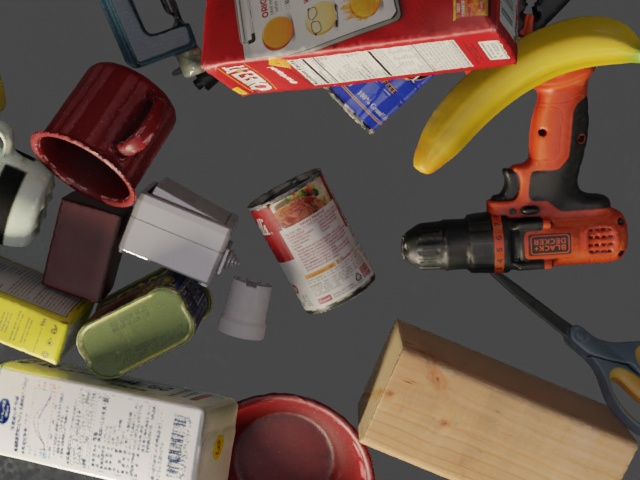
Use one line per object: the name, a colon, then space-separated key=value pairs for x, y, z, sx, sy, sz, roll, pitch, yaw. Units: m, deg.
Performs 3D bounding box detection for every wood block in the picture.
wood block: x=0.143 y=0.154 z=0.892 sx=0.206 sy=0.091 sz=0.090 roll=22 pitch=101 yaw=-3

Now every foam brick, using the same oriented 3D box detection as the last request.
foam brick: x=-0.193 y=0.005 z=0.891 sx=0.051 sy=0.053 sz=0.078 roll=16 pitch=100 yaw=-2

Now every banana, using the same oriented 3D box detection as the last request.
banana: x=0.152 y=-0.117 z=0.794 sx=0.198 sy=0.069 sz=0.037 roll=-25 pitch=143 yaw=14

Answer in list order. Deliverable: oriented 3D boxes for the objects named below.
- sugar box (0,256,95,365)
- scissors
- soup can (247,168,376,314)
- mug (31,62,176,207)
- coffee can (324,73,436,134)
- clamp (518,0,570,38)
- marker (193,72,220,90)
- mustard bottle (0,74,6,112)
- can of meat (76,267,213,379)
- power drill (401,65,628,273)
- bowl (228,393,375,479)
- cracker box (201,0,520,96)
sugar box: x=-0.281 y=0.041 z=0.880 sx=0.176 sy=0.093 sz=0.048 roll=20 pitch=101 yaw=-2
scissors: x=0.235 y=0.080 z=0.905 sx=0.096 sy=0.016 sz=0.202 roll=-29 pitch=72 yaw=-33
soup can: x=-0.006 y=0.001 z=0.876 sx=0.068 sy=0.068 sz=0.102 roll=-27 pitch=100 yaw=7
mug: x=-0.159 y=-0.086 z=0.833 sx=0.093 sy=0.117 sz=0.081 roll=41 pitch=63 yaw=-28
coffee can: x=0.057 y=-0.166 z=0.822 sx=0.140 sy=0.103 sz=0.103 roll=-42 pitch=97 yaw=9
clamp: x=0.188 y=-0.263 z=0.832 sx=0.164 sy=0.036 sz=0.210 roll=3 pitch=99 yaw=4
marker: x=-0.054 y=-0.163 z=0.869 sx=0.121 sy=0.020 sz=0.020 roll=-37 pitch=98 yaw=8
mustard bottle: x=-0.360 y=-0.119 z=0.867 sx=0.191 sy=0.058 sz=0.096 roll=-18 pitch=97 yaw=6
can of meat: x=-0.145 y=0.067 z=0.886 sx=0.102 sy=0.084 sz=0.057 roll=-27 pitch=99 yaw=7
power drill: x=0.154 y=-0.065 z=0.866 sx=0.184 sy=0.057 sz=0.188 roll=-4 pitch=103 yaw=2
bowl: x=-0.033 y=0.201 z=0.924 sx=0.162 sy=0.055 sz=0.162 roll=0 pitch=102 yaw=2
cracker box: x=0.031 y=-0.194 z=0.743 sx=0.214 sy=0.072 sz=0.164 roll=-3 pitch=75 yaw=24
